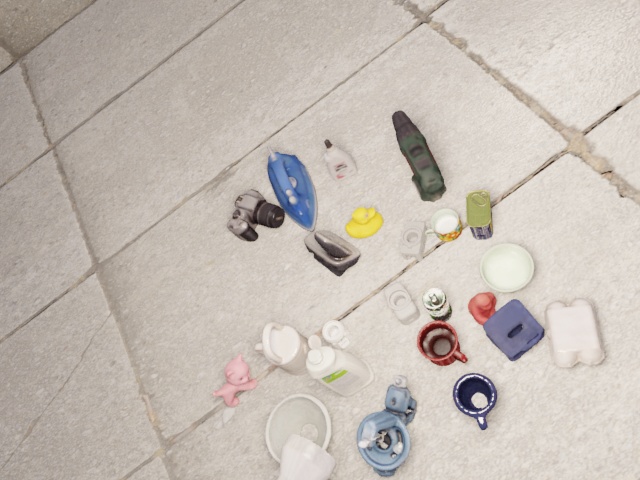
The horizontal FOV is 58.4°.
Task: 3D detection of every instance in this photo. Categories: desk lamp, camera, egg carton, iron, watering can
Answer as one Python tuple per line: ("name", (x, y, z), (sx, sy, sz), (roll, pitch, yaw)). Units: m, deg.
("desk lamp", (-0.037, 0.534, 1.224), (0.117, 0.214, 0.203), (17, 72, 29))
("camera", (-0.182, -0.070, 1.659), (0.136, 0.101, 0.143), (18, 73, 29))
("egg carton", (0.544, 0.200, 1.233), (0.107, 0.070, 0.150), (-10, 61, 18))
("iron", (-0.086, -0.152, 1.635), (0.118, 0.142, 0.258), (-29, 57, 7))
("watering can", (-0.081, 0.257, 1.395), (0.172, 0.195, 0.100), (-26, 58, 9))

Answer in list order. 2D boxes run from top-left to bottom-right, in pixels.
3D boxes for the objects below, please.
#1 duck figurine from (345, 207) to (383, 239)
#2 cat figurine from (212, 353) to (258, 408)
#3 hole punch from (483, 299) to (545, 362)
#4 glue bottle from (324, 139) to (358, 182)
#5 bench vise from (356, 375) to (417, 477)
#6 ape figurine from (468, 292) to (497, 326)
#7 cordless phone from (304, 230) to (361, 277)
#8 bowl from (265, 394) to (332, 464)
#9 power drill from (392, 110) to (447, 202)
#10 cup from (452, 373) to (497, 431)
("duck figurine", (0.111, -0.054, 1.535), (0.104, 0.086, 0.077), (-24, 58, 11))
("cat figurine", (-0.220, 0.353, 1.451), (0.128, 0.118, 0.067), (-45, 57, -3))
("hole punch", (0.430, 0.199, 1.268), (0.108, 0.091, 0.100), (-41, 56, 0))
("glue bottle", (0.045, -0.229, 1.599), (0.078, 0.174, 0.037), (-27, 57, 9))
("bench vise", (0.129, 0.388, 1.223), (0.121, 0.220, 0.207), (-8, 62, 20))
("ape figurine", (0.375, 0.150, 1.316), (0.076, 0.092, 0.078), (31, 80, 32))
("cordless phone", (0.014, 0.005, 1.487), (0.147, 0.185, 0.094), (32, 80, 32))
("bowl", (-0.040, 0.453, 1.349), (0.167, 0.075, 0.167), (-10, 62, 19))
("power drill", (0.257, -0.198, 1.472), (0.075, 0.209, 0.229), (-27, 57, 9))
("cup", (0.340, 0.352, 1.227), (0.091, 0.095, 0.117), (-19, 59, 14))
